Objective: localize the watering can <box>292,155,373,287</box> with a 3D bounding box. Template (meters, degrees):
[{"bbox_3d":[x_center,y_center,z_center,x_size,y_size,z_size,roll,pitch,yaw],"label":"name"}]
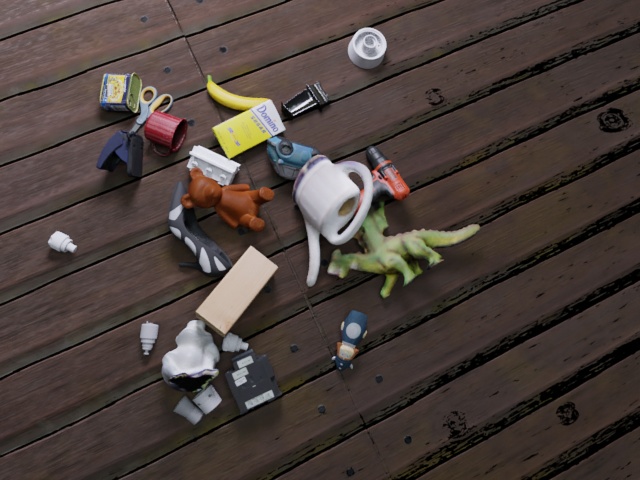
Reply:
[{"bbox_3d":[0.004,-0.066,1.319,0.104,0.342,0.228,3,38,-48],"label":"watering can"}]

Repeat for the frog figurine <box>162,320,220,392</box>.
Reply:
[{"bbox_3d":[-0.317,0.282,1.257,0.138,0.119,0.163,-13,47,-9],"label":"frog figurine"}]

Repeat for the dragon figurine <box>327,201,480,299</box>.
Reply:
[{"bbox_3d":[0.201,-0.004,1.370,0.413,0.245,0.120,-34,-13,-13],"label":"dragon figurine"}]
